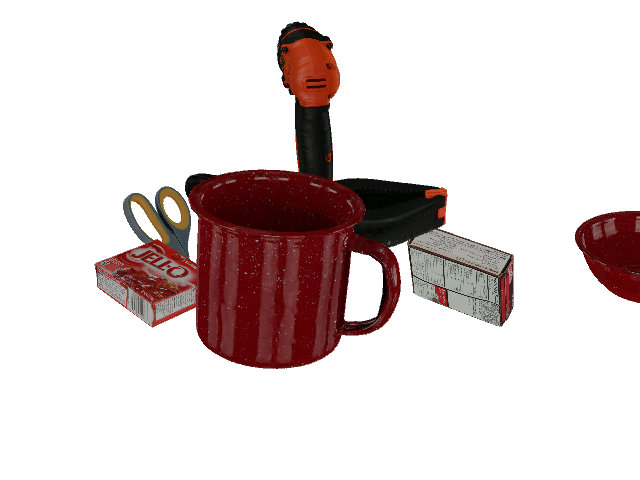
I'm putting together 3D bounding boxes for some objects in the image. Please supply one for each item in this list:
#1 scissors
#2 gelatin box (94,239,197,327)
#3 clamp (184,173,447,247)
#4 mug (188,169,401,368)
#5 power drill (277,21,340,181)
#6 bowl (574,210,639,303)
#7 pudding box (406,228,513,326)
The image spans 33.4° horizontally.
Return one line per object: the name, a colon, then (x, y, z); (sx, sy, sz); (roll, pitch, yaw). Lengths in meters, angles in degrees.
scissors: (-0.148, 0.019, 1.221); (0.016, 0.201, 0.096); (-28, 17, 39)
gelatin box: (-0.152, 0.037, 0.980); (0.073, 0.030, 0.089); (-24, 40, -39)
clamp: (-0.005, -0.024, 0.846); (0.209, 0.036, 0.165); (-8, 28, -18)
mug: (-0.014, 0.018, 0.571); (0.117, 0.081, 0.093); (11, 24, 14)
power drill: (-0.012, -0.112, 1.045); (0.057, 0.188, 0.184); (-6, 24, -3)
bowl: (0.356, 0.024, 1.156); (0.162, 0.055, 0.162); (-1, 26, 0)
pudding box: (0.152, 0.037, 1.156); (0.114, 0.039, 0.090); (19, -36, 25)
